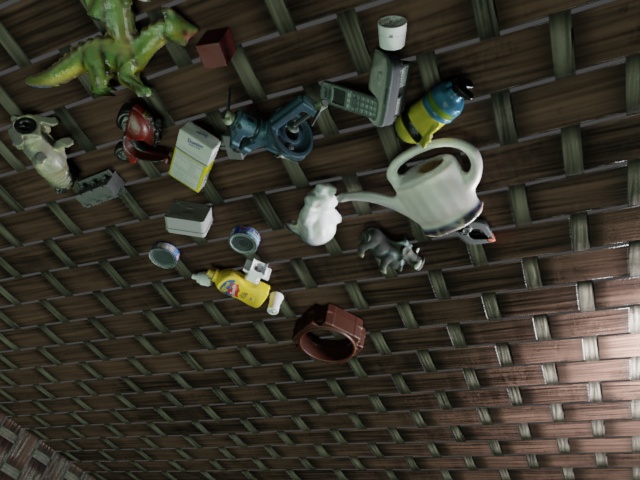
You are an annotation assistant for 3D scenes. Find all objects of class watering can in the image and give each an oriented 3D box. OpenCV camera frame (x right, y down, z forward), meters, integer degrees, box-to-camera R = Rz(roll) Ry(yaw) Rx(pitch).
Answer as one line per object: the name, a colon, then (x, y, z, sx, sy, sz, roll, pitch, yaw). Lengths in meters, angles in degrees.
watering can: (0.226, -0.102, 1.201, 0.344, 0.106, 0.222, -26, 110, 31)

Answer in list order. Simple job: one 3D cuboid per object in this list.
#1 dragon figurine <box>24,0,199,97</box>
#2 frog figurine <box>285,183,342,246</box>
dragon figurine: (-0.457, -0.424, 1.082, 0.410, 0.124, 0.238, 5, 116, 5)
frog figurine: (0.004, -0.065, 1.290, 0.137, 0.125, 0.157, 9, 135, -45)
